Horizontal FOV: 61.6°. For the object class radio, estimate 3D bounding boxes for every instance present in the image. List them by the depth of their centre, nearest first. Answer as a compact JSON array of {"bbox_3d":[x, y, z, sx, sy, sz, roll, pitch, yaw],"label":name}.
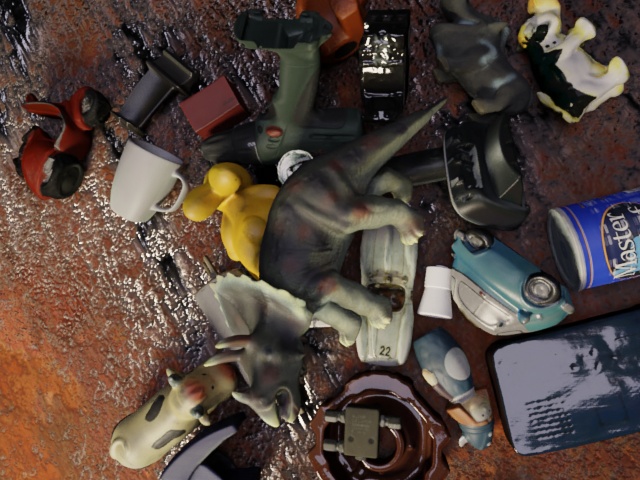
[{"bbox_3d":[0.320,0.160,0.632,0.230,0.073,0.131,-17,79,7],"label":"radio"}]

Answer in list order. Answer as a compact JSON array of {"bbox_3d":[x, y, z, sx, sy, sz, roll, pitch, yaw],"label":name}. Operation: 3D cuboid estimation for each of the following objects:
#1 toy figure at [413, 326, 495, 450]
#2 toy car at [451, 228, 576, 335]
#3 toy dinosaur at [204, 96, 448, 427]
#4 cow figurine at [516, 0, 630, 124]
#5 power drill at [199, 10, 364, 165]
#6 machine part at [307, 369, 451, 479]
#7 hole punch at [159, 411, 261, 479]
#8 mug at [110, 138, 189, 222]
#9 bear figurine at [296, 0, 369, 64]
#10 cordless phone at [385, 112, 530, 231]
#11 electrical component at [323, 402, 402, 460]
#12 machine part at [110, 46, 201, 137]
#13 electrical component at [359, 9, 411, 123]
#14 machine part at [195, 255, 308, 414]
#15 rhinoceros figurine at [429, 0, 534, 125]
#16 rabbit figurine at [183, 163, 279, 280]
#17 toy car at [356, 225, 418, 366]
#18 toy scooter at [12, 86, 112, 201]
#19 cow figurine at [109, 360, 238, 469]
[{"bbox_3d":[0.170,0.184,0.663,0.064,0.057,0.154,-29,78,-4],"label":"toy figure"},{"bbox_3d":[0.215,0.060,0.647,0.162,0.109,0.103,37,98,17],"label":"toy car"},{"bbox_3d":[0.002,-0.007,0.605,0.192,0.131,0.404,21,80,-18],"label":"toy dinosaur"},{"bbox_3d":[0.302,-0.233,0.687,0.098,0.068,0.167,-37,77,11],"label":"cow figurine"},{"bbox_3d":[-0.059,-0.179,0.687,0.232,0.207,0.086,1,44,3],"label":"power drill"},{"bbox_3d":[0.074,0.253,0.677,0.179,0.056,0.179,-1,84,11],"label":"machine part"},{"bbox_3d":[-0.140,0.275,0.680,0.116,0.142,0.092,-9,83,-4],"label":"hole punch"},{"bbox_3d":[-0.244,-0.075,0.770,0.110,0.081,0.107,31,101,6],"label":"mug"},{"bbox_3d":[-0.012,-0.344,0.729,0.120,0.132,0.196,-27,85,25],"label":"bear figurine"},{"bbox_3d":[0.156,-0.074,0.674,0.184,0.088,0.146,-10,54,19],"label":"cordless phone"},{"bbox_3d":[0.051,0.230,0.643,0.094,0.021,0.063,1,86,10],"label":"electrical component"},{"bbox_3d":[-0.247,-0.218,0.804,0.084,0.039,0.139,44,91,8],"label":"machine part"},{"bbox_3d":[0.086,-0.229,0.692,0.058,0.134,0.114,5,127,10],"label":"electrical component"},{"bbox_3d":[-0.092,0.125,0.713,0.079,0.079,0.243,-36,79,5],"label":"machine part"},{"bbox_3d":[0.205,-0.241,0.701,0.112,0.073,0.190,-29,79,8],"label":"rhinoceros figurine"},{"bbox_3d":[-0.106,-0.039,0.712,0.122,0.162,0.173,-46,59,15],"label":"rabbit figurine"},{"bbox_3d":[0.087,0.061,0.696,0.074,0.056,0.201,3,84,12],"label":"toy car"},{"bbox_3d":[-0.406,-0.156,0.809,0.135,0.075,0.184,22,85,12],"label":"toy scooter"},{"bbox_3d":[-0.190,0.220,0.695,0.195,0.127,0.085,-39,81,7],"label":"cow figurine"}]
